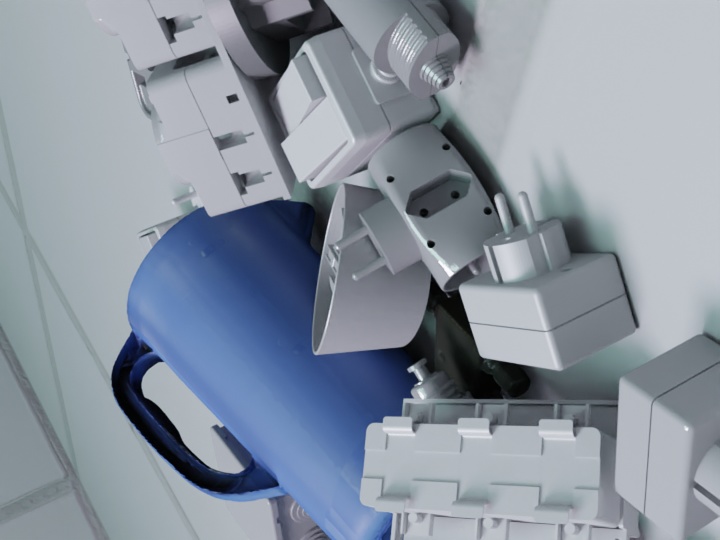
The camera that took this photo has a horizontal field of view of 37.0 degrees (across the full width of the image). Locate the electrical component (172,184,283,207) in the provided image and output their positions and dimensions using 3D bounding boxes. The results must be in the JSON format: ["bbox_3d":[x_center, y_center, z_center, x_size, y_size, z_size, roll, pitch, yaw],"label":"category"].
[{"bbox_3d":[-0.102,-0.054,0.798,0.047,0.076,0.083,-12,100,66],"label":"electrical component"}]

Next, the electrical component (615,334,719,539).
[{"bbox_3d":[0.146,0.077,0.430,0.077,0.047,0.065,39,144,47],"label":"electrical component"}]

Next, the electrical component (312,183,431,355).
[{"bbox_3d":[0.000,0.000,0.621,0.099,0.064,0.099,-177,90,-70],"label":"electrical component"}]

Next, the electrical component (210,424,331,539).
[{"bbox_3d":[-0.060,0.156,0.767,0.100,0.048,0.099,41,146,44],"label":"electrical component"}]

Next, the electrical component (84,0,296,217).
[{"bbox_3d":[-0.095,-0.137,0.622,0.105,0.060,0.186,-83,-26,-56],"label":"electrical component"}]

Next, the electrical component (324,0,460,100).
[{"bbox_3d":[0.020,-0.118,0.522,0.081,0.043,0.043,55,154,24],"label":"electrical component"}]

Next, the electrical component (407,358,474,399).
[{"bbox_3d":[0.052,0.085,0.592,0.078,0.040,0.040,58,156,3],"label":"electrical component"}]

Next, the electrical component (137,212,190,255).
[{"bbox_3d":[-0.162,-0.017,0.979,0.096,0.061,0.061,-8,105,66],"label":"electrical component"}]

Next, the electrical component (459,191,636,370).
[{"bbox_3d":[0.080,0.000,0.499,0.066,0.047,0.076,2,113,64],"label":"electrical component"}]

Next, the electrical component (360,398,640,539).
[{"bbox_3d":[0.066,0.099,0.517,0.121,0.063,0.078,-4,71,30],"label":"electrical component"}]

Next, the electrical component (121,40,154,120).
[{"bbox_3d":[-0.137,-0.162,0.793,0.054,0.059,0.095,32,139,53],"label":"electrical component"}]

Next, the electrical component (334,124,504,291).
[{"bbox_3d":[0.026,-0.023,0.555,0.077,0.079,0.043,59,177,16],"label":"electrical component"}]

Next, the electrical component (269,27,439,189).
[{"bbox_3d":[-0.007,-0.091,0.582,0.061,0.061,0.096,64,156,5],"label":"electrical component"}]
